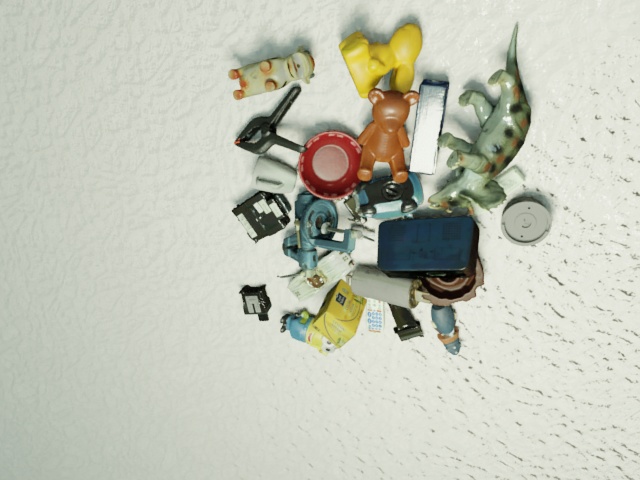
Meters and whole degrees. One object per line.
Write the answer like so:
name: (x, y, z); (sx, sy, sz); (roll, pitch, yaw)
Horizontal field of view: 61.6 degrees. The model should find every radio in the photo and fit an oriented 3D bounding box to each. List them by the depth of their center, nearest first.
radio: (0.249, 0.020, 1.254); (0.230, 0.073, 0.131); (-3, 69, 29)

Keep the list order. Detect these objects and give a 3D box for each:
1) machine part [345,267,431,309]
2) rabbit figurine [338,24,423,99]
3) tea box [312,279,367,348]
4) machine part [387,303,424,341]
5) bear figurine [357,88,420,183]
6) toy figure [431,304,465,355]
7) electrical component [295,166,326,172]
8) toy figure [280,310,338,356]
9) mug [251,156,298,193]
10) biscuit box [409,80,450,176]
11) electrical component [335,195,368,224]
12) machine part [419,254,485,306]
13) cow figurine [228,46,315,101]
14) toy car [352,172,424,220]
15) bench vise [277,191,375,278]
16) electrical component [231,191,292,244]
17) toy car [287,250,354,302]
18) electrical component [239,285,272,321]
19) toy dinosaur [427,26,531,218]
machine part: (0.165, 0.117, 1.345); (0.244, 0.079, 0.079); (12, 119, 36)
rabbit figurine: (0.143, -0.383, 1.139); (0.173, 0.122, 0.162); (-29, 107, 6)
tea box: (0.053, 0.187, 1.387); (0.098, 0.170, 0.068); (40, 119, -6)
machine part: (0.220, 0.208, 1.425); (0.084, 0.039, 0.138); (-15, 111, 27)
bear figurine: (0.148, -0.226, 1.158); (0.120, 0.132, 0.195); (4, 156, -3)
toy figure: (0.331, 0.229, 1.393); (0.064, 0.058, 0.154); (-10, 115, 25)
electrical component: (-0.012, -0.167, 1.327); (0.094, 0.021, 0.063); (37, 117, -3)
toy figure: (-0.018, 0.248, 1.486); (0.180, 0.089, 0.082); (18, 146, 18)
mug: (-0.111, -0.152, 1.320); (0.107, 0.110, 0.080); (13, 113, -5)
biscuit box: (0.243, -0.250, 1.197); (0.063, 0.059, 0.202); (10, 116, 12)
electrical component: (0.088, -0.089, 1.325); (0.078, 0.045, 0.102); (-43, 101, -1)
machine part: (0.317, 0.076, 1.328); (0.180, 0.056, 0.179); (6, 114, 13)
cow figurine: (-0.096, -0.375, 1.214); (0.195, 0.127, 0.085); (-5, 112, 33)
toy car: (0.161, -0.089, 1.261); (0.162, 0.109, 0.102); (-15, 151, 3)
bench vise: (0.005, -0.004, 1.315); (0.241, 0.129, 0.223); (10, 93, 44)
electrical component: (-0.142, -0.068, 1.389); (0.134, 0.058, 0.114); (-26, 107, 24)
toy car: (0.001, 0.092, 1.422); (0.202, 0.056, 0.073); (-35, 101, 27)
electrical component: (-0.179, 0.186, 1.521); (0.075, 0.048, 0.119); (-1, 112, 17)
toy dinosaur: (0.373, -0.221, 1.140); (0.192, 0.131, 0.404); (25, 102, -29)
